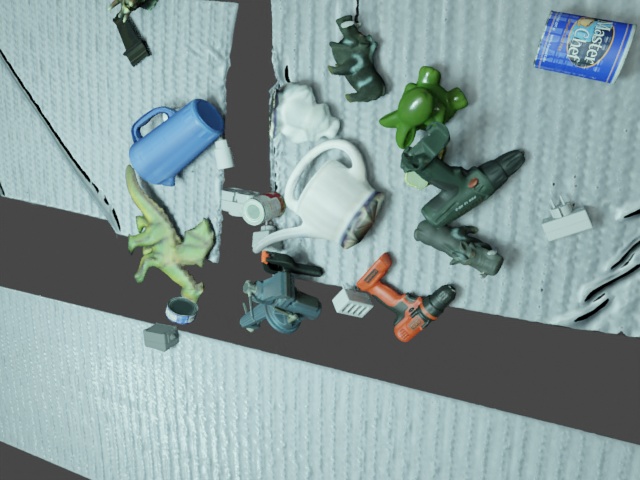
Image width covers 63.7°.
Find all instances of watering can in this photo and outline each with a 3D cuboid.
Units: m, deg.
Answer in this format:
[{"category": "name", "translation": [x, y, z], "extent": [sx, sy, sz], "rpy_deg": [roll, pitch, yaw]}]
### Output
[{"category": "watering can", "translation": [0.004, -0.060, 1.189], "extent": [0.226, 0.104, 0.344], "rpy_deg": [37, 104, 13]}]

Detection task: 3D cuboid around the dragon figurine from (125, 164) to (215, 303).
[{"category": "dragon figurine", "translation": [-0.404, -0.013, 1.426], "extent": [0.242, 0.123, 0.406], "rpy_deg": [-4, 102, 8]}]

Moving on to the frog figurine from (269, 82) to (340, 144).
[{"category": "frog figurine", "translation": [-0.035, -0.289, 1.185], "extent": [0.159, 0.123, 0.136], "rpy_deg": [3, 97, -12]}]
